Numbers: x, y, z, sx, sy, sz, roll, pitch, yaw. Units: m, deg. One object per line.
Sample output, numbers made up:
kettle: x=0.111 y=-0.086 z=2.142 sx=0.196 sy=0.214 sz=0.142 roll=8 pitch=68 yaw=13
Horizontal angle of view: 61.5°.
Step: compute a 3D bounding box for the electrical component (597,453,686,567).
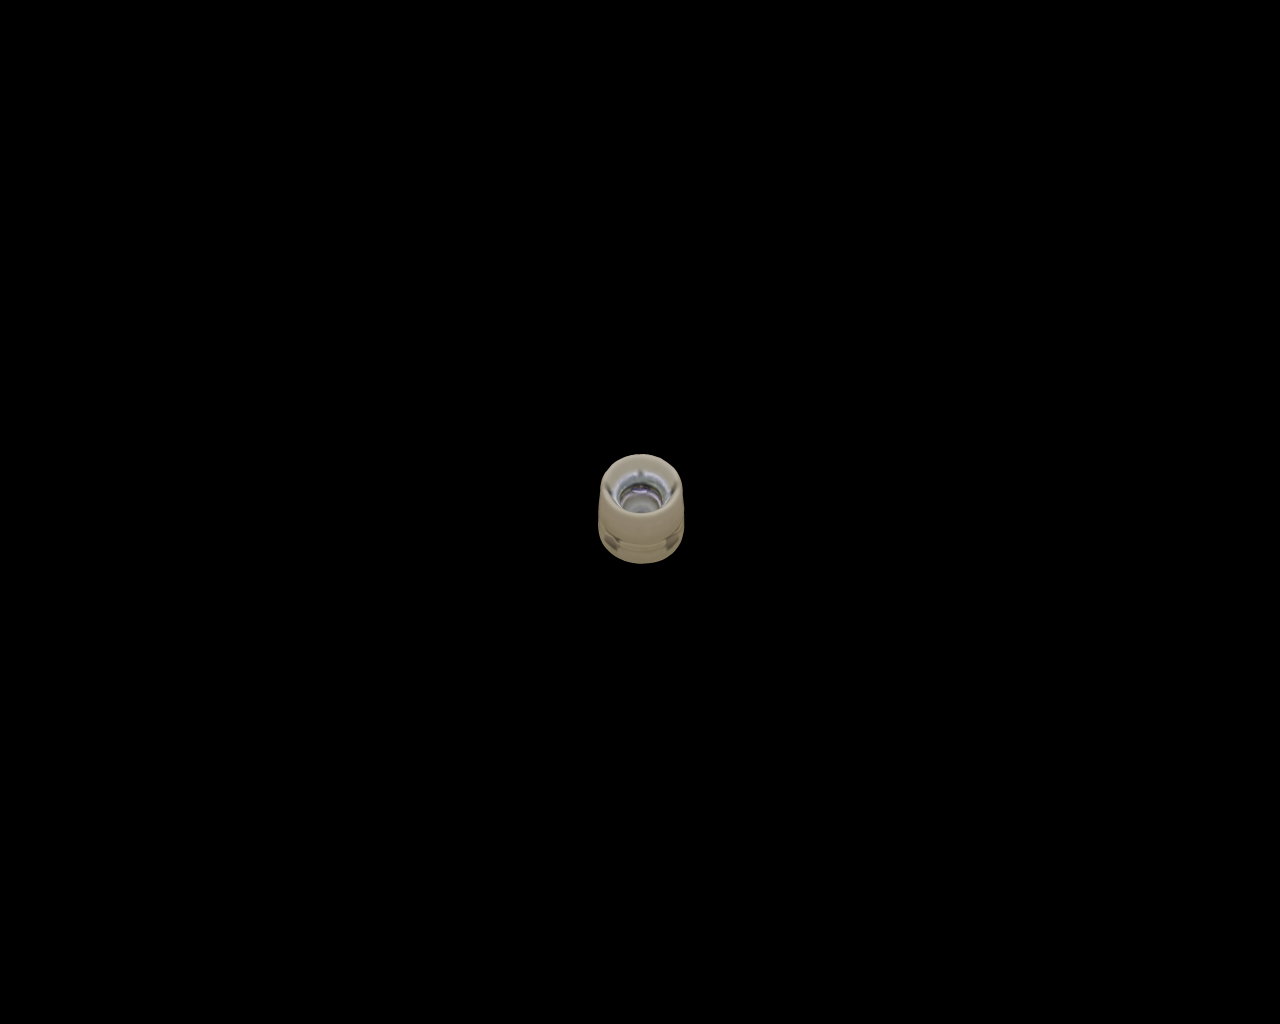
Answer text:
electrical component: x=0.001 y=-0.003 z=0.650 sx=0.055 sy=0.055 sz=0.047 roll=0 pitch=-37 yaw=0
